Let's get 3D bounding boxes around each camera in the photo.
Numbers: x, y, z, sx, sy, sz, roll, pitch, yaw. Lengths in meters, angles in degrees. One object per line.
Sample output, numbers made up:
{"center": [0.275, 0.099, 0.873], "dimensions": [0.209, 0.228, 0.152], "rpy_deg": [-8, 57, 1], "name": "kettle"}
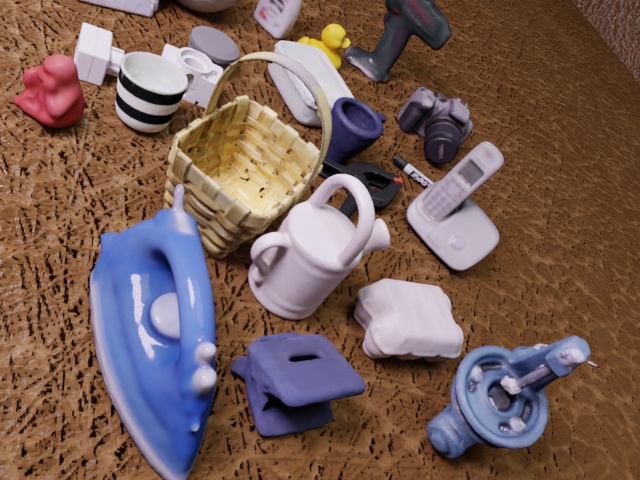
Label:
{"center": [0.235, -0.224, 1.130], "dimensions": [0.143, 0.100, 0.137], "rpy_deg": [31, 41, -11], "name": "camera"}

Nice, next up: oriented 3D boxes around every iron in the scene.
{"center": [-0.133, 0.079, 0.537], "dimensions": [0.119, 0.141, 0.258], "rpy_deg": [3, 52, -36], "name": "iron"}

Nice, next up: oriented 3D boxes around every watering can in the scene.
{"center": [0.005, 0.001, 0.674], "dimensions": [0.101, 0.193, 0.173], "rpy_deg": [49, 41, 12], "name": "watering can"}

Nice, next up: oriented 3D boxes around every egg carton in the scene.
{"center": [0.118, 0.109, 0.759], "dimensions": [0.151, 0.069, 0.107], "rpy_deg": [9, 49, -32], "name": "egg carton"}

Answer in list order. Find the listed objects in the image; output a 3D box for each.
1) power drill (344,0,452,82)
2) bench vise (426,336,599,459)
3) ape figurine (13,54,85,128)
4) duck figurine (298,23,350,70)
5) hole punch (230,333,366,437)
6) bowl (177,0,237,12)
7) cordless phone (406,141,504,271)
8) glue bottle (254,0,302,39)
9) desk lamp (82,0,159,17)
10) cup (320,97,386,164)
{"center": [0.142, -0.442, 1.174], "dimensions": [0.230, 0.208, 0.076], "rpy_deg": [34, 40, -7], "name": "power drill"}
{"center": [0.239, 0.156, 0.692], "dimensions": [0.121, 0.219, 0.208], "rpy_deg": [41, 40, 2], "name": "bench vise"}
{"center": [-0.312, -0.180, 0.674], "dimensions": [0.076, 0.092, 0.077], "rpy_deg": [5, 51, -34], "name": "ape figurine"}
{"center": [0.011, -0.381, 1.113], "dimensions": [0.105, 0.086, 0.077], "rpy_deg": [4, 51, -35], "name": "duck figurine"}
{"center": [-0.023, 0.141, 0.604], "dimensions": [0.109, 0.091, 0.101], "rpy_deg": [1, 54, -37], "name": "hole punch"}
{"center": [-0.219, -0.458, 1.014], "dimensions": [0.168, 0.074, 0.167], "rpy_deg": [21, 43, -21], "name": "bowl"}
{"center": [0.241, -0.053, 0.912], "dimensions": [0.147, 0.184, 0.094], "rpy_deg": [48, 40, 9], "name": "cordless phone"}
{"center": [-0.059, -0.468, 1.070], "dimensions": [0.078, 0.173, 0.037], "rpy_deg": [42, 40, 3], "name": "glue bottle"}
{"center": [-0.256, -0.461, 0.880], "dimensions": [0.204, 0.213, 0.117], "rpy_deg": [-4, 56, -40], "name": "desk lamp"}
{"center": [0.051, -0.174, 0.947], "dimensions": [0.118, 0.094, 0.091], "rpy_deg": [-18, 66, -45], "name": "cup"}
